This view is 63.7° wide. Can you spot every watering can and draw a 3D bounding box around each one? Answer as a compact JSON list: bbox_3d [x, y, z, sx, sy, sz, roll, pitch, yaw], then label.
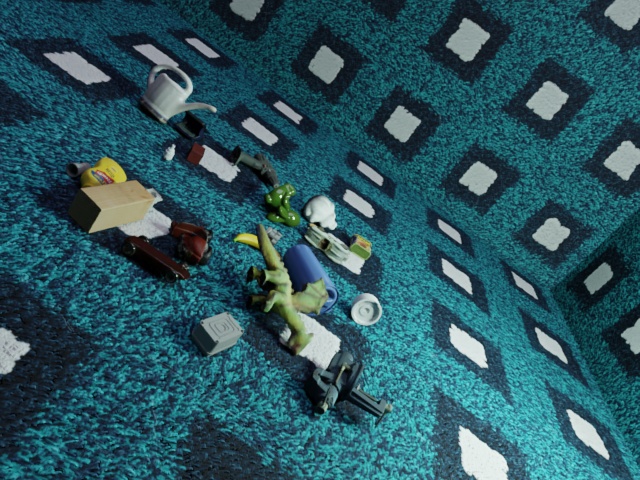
[{"bbox_3d":[-0.599,-0.571,2.108,0.350,0.223,0.103,44,5,14],"label":"watering can"}]

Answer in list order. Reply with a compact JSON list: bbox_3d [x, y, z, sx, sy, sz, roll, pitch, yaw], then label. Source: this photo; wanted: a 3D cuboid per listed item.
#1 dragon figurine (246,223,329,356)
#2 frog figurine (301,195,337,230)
[{"bbox_3d":[-0.090,0.142,1.565,0.242,0.120,0.420,16,55,-25],"label":"dragon figurine"},{"bbox_3d":[0.007,-0.113,2.251,0.139,0.120,0.161,-25,71,-28],"label":"frog figurine"}]
